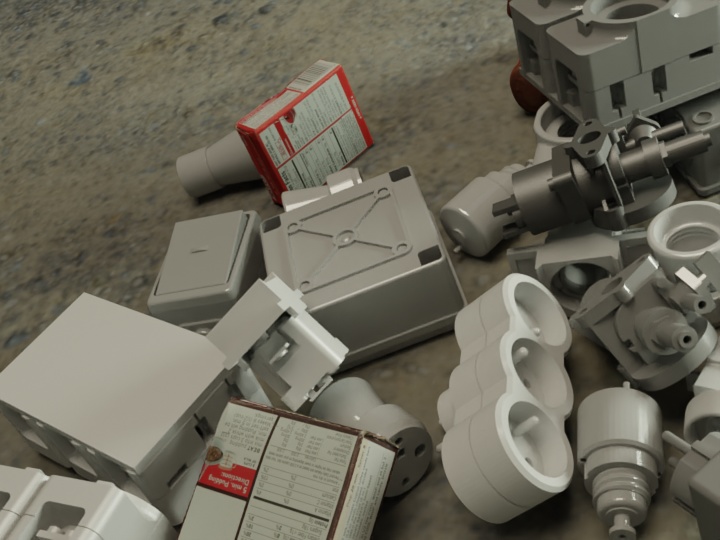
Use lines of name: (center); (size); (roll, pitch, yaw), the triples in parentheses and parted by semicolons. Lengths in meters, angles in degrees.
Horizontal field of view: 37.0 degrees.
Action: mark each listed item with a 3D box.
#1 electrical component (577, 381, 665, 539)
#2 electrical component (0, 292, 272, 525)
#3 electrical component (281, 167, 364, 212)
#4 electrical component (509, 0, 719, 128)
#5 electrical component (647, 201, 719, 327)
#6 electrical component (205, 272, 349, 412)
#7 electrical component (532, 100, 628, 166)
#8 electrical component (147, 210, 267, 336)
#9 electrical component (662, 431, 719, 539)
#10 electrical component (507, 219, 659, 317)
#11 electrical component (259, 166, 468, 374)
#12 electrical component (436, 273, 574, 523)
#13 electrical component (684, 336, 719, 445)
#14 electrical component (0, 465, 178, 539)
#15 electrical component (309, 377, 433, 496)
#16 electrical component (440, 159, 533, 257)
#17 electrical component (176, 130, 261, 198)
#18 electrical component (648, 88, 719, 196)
electrical component: (0.122, 0.091, 0.504); (0.040, 0.040, 0.078); (-9, 41, 19)
electrical component: (-0.136, 0.080, 0.639); (0.150, 0.061, 0.089); (15, 53, 40)
electrical component: (-0.020, -0.041, 0.734); (0.055, 0.045, 0.045); (-21, 38, 4)
electrical component: (0.198, -0.160, 0.653); (0.186, 0.060, 0.105); (-22, 35, -6)
electrical component: (0.179, -0.002, 0.571); (0.045, 0.055, 0.045); (-15, 39, 12)
electrical component: (-0.041, 0.039, 0.570); (0.042, 0.064, 0.081); (-48, 0, 6)
electrical component: (0.143, -0.074, 0.673); (0.054, 0.059, 0.095); (-3, 42, 25)
electrical component: (-0.095, 0.011, 0.698); (0.062, 0.061, 0.096); (-9, 40, 19)
electrical component: (0.160, 0.095, 0.459); (0.047, 0.065, 0.077); (-37, 39, -16)
electrical component: (0.130, -0.008, 0.617); (0.081, 0.042, 0.063); (-7, 37, 20)
electrical component: (0.000, 0.000, 0.664); (0.109, 0.056, 0.108); (-21, 38, 4)
electrical component: (0.066, 0.070, 0.552); (0.074, 0.052, 0.138); (-40, 24, 34)
electrical component: (0.181, 0.064, 0.501); (0.066, 0.048, 0.055); (11, 42, 37)
electrical component: (-0.170, 0.146, 0.556); (0.150, 0.089, 0.061); (2, 45, 30)
electrical component: (0.005, 0.088, 0.567); (0.045, 0.045, 0.055); (-39, 40, -18)
electrical component: (0.086, -0.043, 0.681); (0.078, 0.040, 0.040); (-42, 41, -21)
electrical component: (-0.108, -0.081, 0.832); (0.065, 0.044, 0.044); (-19, 38, 14)
electrical component: (0.231, -0.102, 0.666); (0.100, 0.048, 0.099); (-21, 38, 2)
